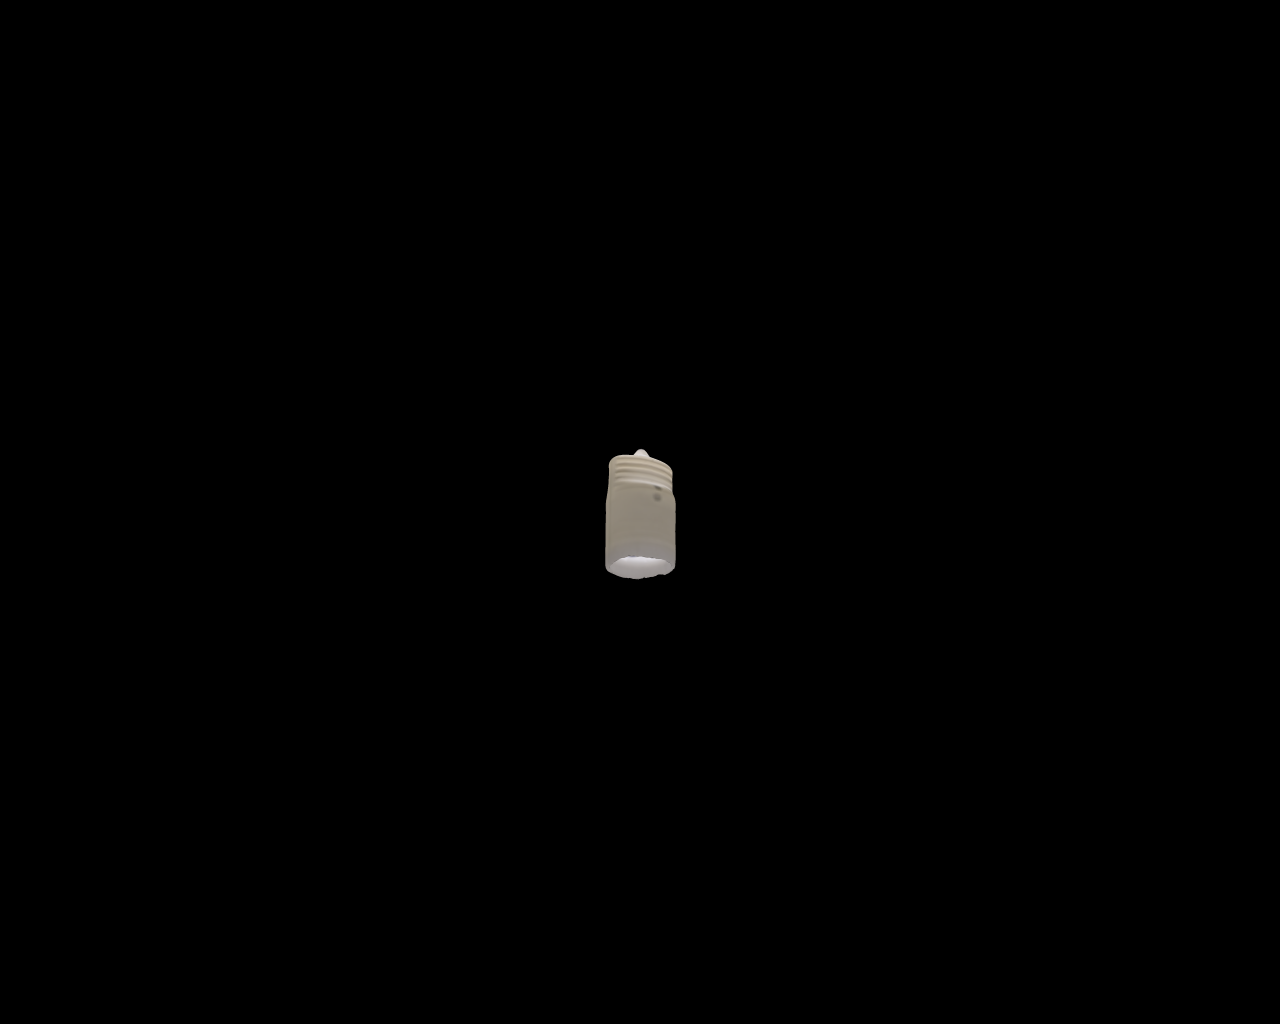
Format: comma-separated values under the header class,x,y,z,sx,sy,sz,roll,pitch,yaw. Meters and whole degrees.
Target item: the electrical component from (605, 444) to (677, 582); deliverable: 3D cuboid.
class,x,y,z,sx,sy,sz,roll,pitch,yaw
electrical component,0.001,-0.003,0.650,0.043,0.081,0.043,0,-22,0
